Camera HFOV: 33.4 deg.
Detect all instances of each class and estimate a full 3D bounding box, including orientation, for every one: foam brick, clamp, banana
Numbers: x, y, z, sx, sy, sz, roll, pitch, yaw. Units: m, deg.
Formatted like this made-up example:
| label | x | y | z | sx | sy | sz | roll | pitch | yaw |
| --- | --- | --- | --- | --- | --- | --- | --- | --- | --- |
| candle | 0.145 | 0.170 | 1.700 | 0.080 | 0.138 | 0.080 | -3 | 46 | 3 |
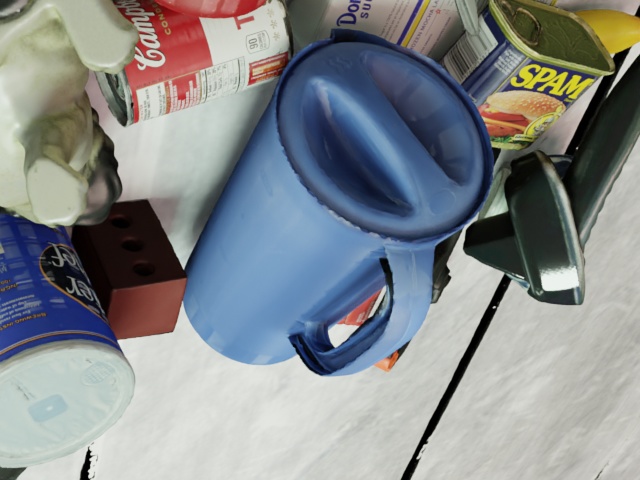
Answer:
| label | x | y | z | sx | sy | sz | roll | pitch | yaw |
| --- | --- | --- | --- | --- | --- | --- | --- | --- | --- |
| foam brick | -0.128 | 0.020 | 0.703 | 0.052 | 0.078 | 0.051 | -7 | 138 | -31 |
| clamp | 0.079 | 0.033 | 0.831 | 0.209 | 0.036 | 0.165 | -56 | 164 | -39 |
| banana | 0.153 | -0.121 | 0.786 | 0.198 | 0.037 | 0.069 | -37 | 135 | -1 |

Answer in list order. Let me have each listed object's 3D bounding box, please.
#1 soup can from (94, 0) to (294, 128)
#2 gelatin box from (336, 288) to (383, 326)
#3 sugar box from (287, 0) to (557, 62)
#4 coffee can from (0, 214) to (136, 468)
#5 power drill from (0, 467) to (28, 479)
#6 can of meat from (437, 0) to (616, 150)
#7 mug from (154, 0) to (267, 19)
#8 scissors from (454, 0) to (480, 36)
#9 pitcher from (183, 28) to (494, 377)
| label | x | y | z | sx | sy | sz | roll | pitch | yaw |
| --- | --- | --- | --- | --- | --- | --- | --- | --- | --- |
| soup can | -0.074 | -0.111 | 0.604 | 0.102 | 0.068 | 0.068 | -21 | 142 | -18 |
| gelatin box | 0.021 | 0.008 | 0.791 | 0.030 | 0.089 | 0.073 | 2 | 131 | -27 |
| sugar box | 0.071 | -0.159 | 0.679 | 0.175 | 0.048 | 0.093 | 0 | 133 | -33 |
| coffee can | -0.183 | 0.050 | 0.641 | 0.102 | 0.140 | 0.103 | -21 | 142 | -17 |
| power drill | -0.268 | 0.127 | 0.729 | 0.187 | 0.057 | 0.185 | -1 | 144 | -36 |
| can of meat | 0.125 | -0.106 | 0.691 | 0.101 | 0.057 | 0.084 | 4 | 141 | -40 |
| mug | -0.066 | -0.170 | 0.537 | 0.117 | 0.093 | 0.082 | 12 | 136 | -8 |
| scissors | 0.044 | -0.202 | 0.586 | 0.096 | 0.016 | 0.202 | -11 | 120 | -12 |
| pitcher | -0.004 | 0.001 | 0.671 | 0.149 | 0.145 | 0.243 | -53 | -178 | -35 |
